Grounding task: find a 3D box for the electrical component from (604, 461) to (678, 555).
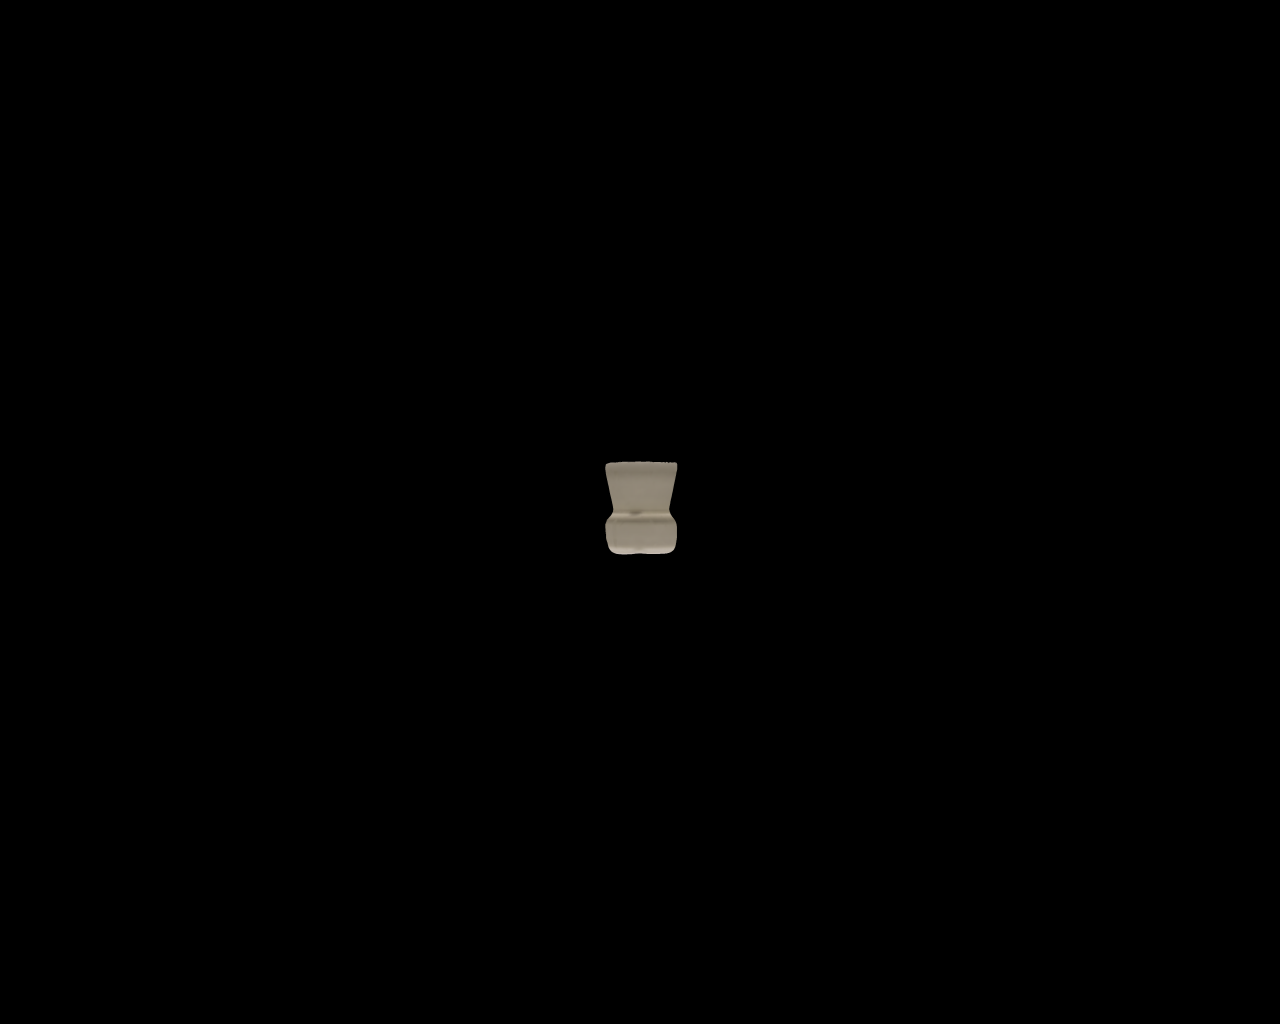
[{"bbox_3d":[0.001,-0.003,0.650,0.045,0.055,0.045,0,0,0],"label":"electrical component"}]
